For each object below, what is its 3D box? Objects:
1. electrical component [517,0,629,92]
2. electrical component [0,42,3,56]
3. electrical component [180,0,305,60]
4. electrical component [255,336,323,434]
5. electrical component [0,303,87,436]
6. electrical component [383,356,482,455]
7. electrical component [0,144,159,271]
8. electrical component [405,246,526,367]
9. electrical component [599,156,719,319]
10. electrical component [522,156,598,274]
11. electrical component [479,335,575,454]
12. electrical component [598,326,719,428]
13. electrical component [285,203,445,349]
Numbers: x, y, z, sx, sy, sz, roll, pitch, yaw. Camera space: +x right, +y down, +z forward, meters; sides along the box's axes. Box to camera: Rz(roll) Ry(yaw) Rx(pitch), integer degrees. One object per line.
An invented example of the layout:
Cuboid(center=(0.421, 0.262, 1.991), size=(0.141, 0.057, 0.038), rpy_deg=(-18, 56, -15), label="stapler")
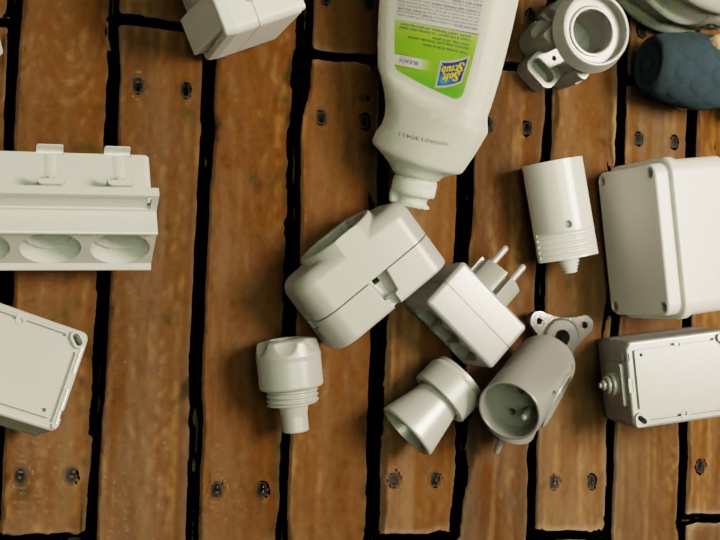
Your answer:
Cuboid(center=(0.155, -0.166, 0.769), size=(0.058, 0.057, 0.078), rpy_deg=(44, 77, -12), label="electrical component")
Cuboid(center=(-0.252, -0.171, 0.642), size=(0.047, 0.065, 0.076), rpy_deg=(-19, 66, -17), label="electrical component")
Cuboid(center=(-0.080, -0.175, 0.675), size=(0.061, 0.096, 0.061), rpy_deg=(-23, 96, -16), label="electrical component")
Cuboid(center=(-0.045, 0.076, 0.709), size=(0.043, 0.043, 0.062), rpy_deg=(-6, 92, -18), label="electrical component")
Cuboid(center=(-0.222, 0.055, 0.642), size=(0.096, 0.061, 0.061), rpy_deg=(22, 68, -22), label="electrical component")
Cuboid(center=(0.050, 0.092, 0.739), size=(0.055, 0.045, 0.045), rpy_deg=(-43, 101, -14), label="electrical component")
Cuboid(center=(-0.188, -0.037, 0.652), size=(0.121, 0.078, 0.063), rpy_deg=(0, 60, -17), label="electrical component")
Cuboid(center=(0.085, 0.017, 0.749), size=(0.065, 0.047, 0.076), rpy_deg=(45, 77, -12), label="electrical component")
Cuboid(center=(0.220, -0.023, 0.777), size=(0.057, 0.078, 0.113), rpy_deg=(-6, 91, -20), label="electrical component")
Cuboid(center=(0.144, -0.038, 0.771), size=(0.043, 0.043, 0.081), rpy_deg=(-11, 92, -17), label="electrical component")
Cuboid(center=(0.111, 0.094, 0.749), size=(0.044, 0.077, 0.079), rpy_deg=(28, 122, 16), label="electrical component")
Cuboid(center=(0.216, 0.078, 0.786), size=(0.096, 0.061, 0.061), rpy_deg=(-6, 91, -11), label="electrical component")
Cuboid(center=(0.000, 0.000, 0.719), size=(0.095, 0.054, 0.059), rpy_deg=(-39, 100, -14), label="electrical component")
